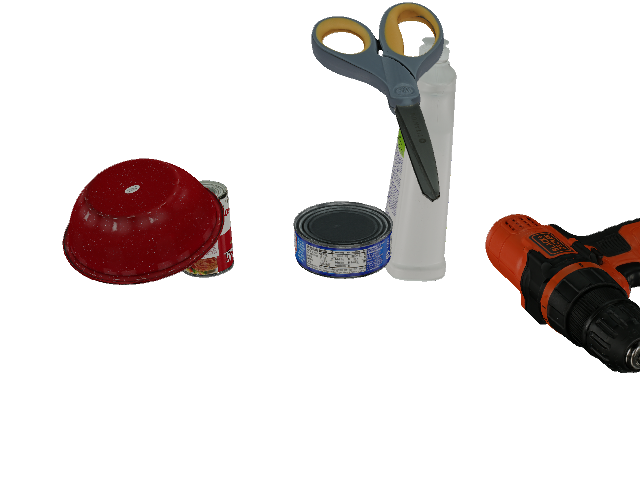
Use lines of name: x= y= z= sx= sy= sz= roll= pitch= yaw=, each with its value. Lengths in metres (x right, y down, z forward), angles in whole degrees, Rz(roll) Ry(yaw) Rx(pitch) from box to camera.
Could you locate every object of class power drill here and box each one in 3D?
power drill: x=0.231 y=0.021 z=0.738 sx=0.187 sy=0.057 sz=0.184 roll=-9 pitch=28 yaw=-16

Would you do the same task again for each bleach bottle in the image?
bleach bottle: x=0.110 y=-0.089 z=1.142 sx=0.068 sy=0.251 sz=0.102 roll=1 pitch=26 yaw=-8

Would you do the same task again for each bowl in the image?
bowl: x=-0.177 y=-0.031 z=1.034 sx=0.162 sy=0.055 sz=0.162 roll=-5 pitch=41 yaw=4

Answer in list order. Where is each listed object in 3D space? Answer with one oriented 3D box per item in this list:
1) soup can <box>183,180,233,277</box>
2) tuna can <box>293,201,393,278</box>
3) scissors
soup can: x=-0.144 y=-0.015 z=1.316 sx=0.068 sy=0.102 sz=0.068 roll=-2 pitch=26 yaw=1
tuna can: x=0.020 y=-0.001 z=0.923 sx=0.086 sy=0.034 sz=0.086 roll=0 pitch=27 yaw=0
scissors: x=0.033 y=-0.092 z=0.657 sx=0.096 sy=0.016 sz=0.201 roll=4 pitch=42 yaw=8
